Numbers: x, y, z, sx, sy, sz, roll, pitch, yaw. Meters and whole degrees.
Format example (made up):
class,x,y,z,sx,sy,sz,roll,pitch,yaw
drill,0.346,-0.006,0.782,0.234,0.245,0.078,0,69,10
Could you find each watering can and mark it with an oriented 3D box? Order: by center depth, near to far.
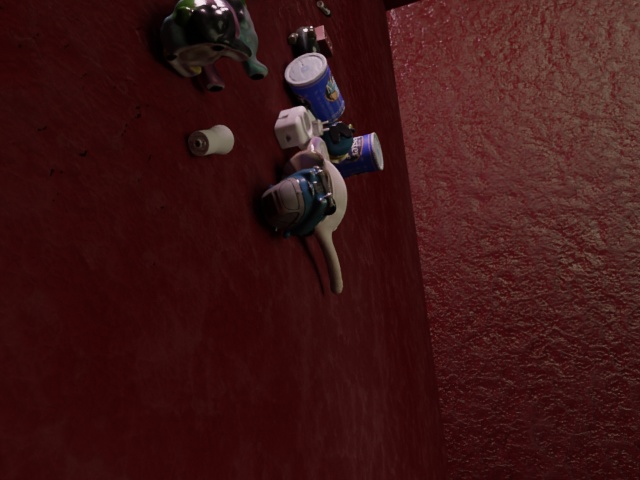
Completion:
class,x,y,z,sx,sy,sz,roll,pitch,yaw
watering can,0.003,-0.055,1.083,0.224,0.104,0.349,11,71,-73
